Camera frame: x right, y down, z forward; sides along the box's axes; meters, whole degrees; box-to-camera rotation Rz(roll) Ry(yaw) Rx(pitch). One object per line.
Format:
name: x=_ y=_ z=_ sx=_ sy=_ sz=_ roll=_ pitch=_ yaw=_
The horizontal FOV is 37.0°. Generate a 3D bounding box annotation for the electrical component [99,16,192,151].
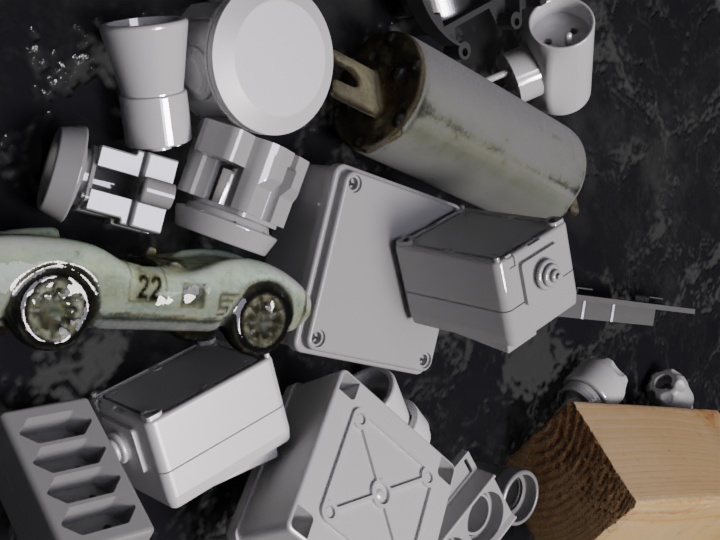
electrical component: x=-0.106 y=-0.094 z=0.549 sx=0.044 sy=0.044 sz=0.065 roll=-20 pitch=115 yaw=-38

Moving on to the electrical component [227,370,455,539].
electrical component: x=-0.007 y=0.133 z=0.616 sx=0.109 sy=0.056 sz=0.108 roll=44 pitch=45 yaw=-25

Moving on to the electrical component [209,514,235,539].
electrical component: x=-0.059 y=0.157 z=0.632 sx=0.062 sy=0.043 sz=0.043 roll=-10 pitch=104 yaw=-40

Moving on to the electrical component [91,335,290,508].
electrical component: x=-0.094 y=0.085 z=0.575 sx=0.096 sy=0.062 sz=0.061 roll=-27 pitch=115 yaw=-36

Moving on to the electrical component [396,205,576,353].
electrical component: x=0.078 y=0.006 z=0.614 sx=0.062 sy=0.096 sz=0.061 roll=-29 pitch=116 yaw=-35

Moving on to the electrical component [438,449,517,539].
electrical component: x=0.039 y=0.185 z=0.712 sx=0.121 sy=0.063 sz=0.078 roll=-45 pitch=124 yaw=-27

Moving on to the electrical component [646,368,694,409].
electrical component: x=0.272 y=0.114 z=0.931 sx=0.035 sy=0.035 sz=0.061 roll=-55 pitch=130 yaw=-21

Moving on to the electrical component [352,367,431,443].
electrical component: x=0.015 y=0.096 z=0.687 sx=0.045 sy=0.045 sz=0.055 roll=-52 pitch=128 yaw=-23

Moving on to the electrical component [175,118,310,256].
electrical component: x=-0.066 y=-0.042 z=0.579 sx=0.078 sy=0.058 sz=0.057 roll=22 pitch=88 yaw=-68

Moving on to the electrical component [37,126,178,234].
electrical component: x=-0.125 y=-0.043 z=0.528 sx=0.055 sy=0.066 sz=0.048 roll=15 pitch=86 yaw=-23

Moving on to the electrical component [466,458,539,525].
electrical component: x=0.098 y=0.157 z=0.772 sx=0.040 sy=0.046 sz=0.040 roll=-9 pitch=103 yaw=-41

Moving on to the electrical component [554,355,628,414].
electrical component: x=0.175 y=0.098 z=0.834 sx=0.062 sy=0.043 sz=0.043 roll=-38 pitch=121 yaw=-30

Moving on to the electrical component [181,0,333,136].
electrical component: x=-0.058 y=-0.114 z=0.581 sx=0.080 sy=0.051 sz=0.080 roll=-9 pitch=103 yaw=-41

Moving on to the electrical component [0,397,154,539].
electrical component: x=-0.150 y=0.121 z=0.530 sx=0.047 sy=0.083 sz=0.075 roll=-7 pitch=140 yaw=-42

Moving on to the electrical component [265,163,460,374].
electrical component: x=0.000 y=0.000 z=0.649 sx=0.109 sy=0.056 sz=0.108 roll=15 pitch=87 yaw=-43

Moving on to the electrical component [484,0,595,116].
electrical component: x=0.121 y=-0.138 z=0.736 sx=0.079 sy=0.043 sz=0.077 roll=-23 pitch=153 yaw=-2
